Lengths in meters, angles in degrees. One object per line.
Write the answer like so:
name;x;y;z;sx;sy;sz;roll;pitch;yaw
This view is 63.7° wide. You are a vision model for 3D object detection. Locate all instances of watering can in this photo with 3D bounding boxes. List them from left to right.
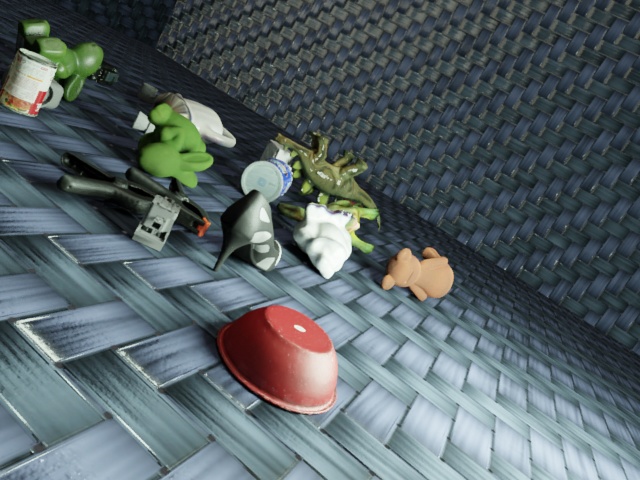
watering can;-0.394;-0.368;1.510;0.352;0.103;0.224;39;16;28

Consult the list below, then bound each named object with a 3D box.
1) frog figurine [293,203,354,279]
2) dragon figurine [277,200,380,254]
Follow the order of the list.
frog figurine;0.008;0.016;1.061;0.136;0.121;0.163;31;45;-40
dragon figurine;0.004;-0.066;1.313;0.241;0.122;0.413;16;4;-29
